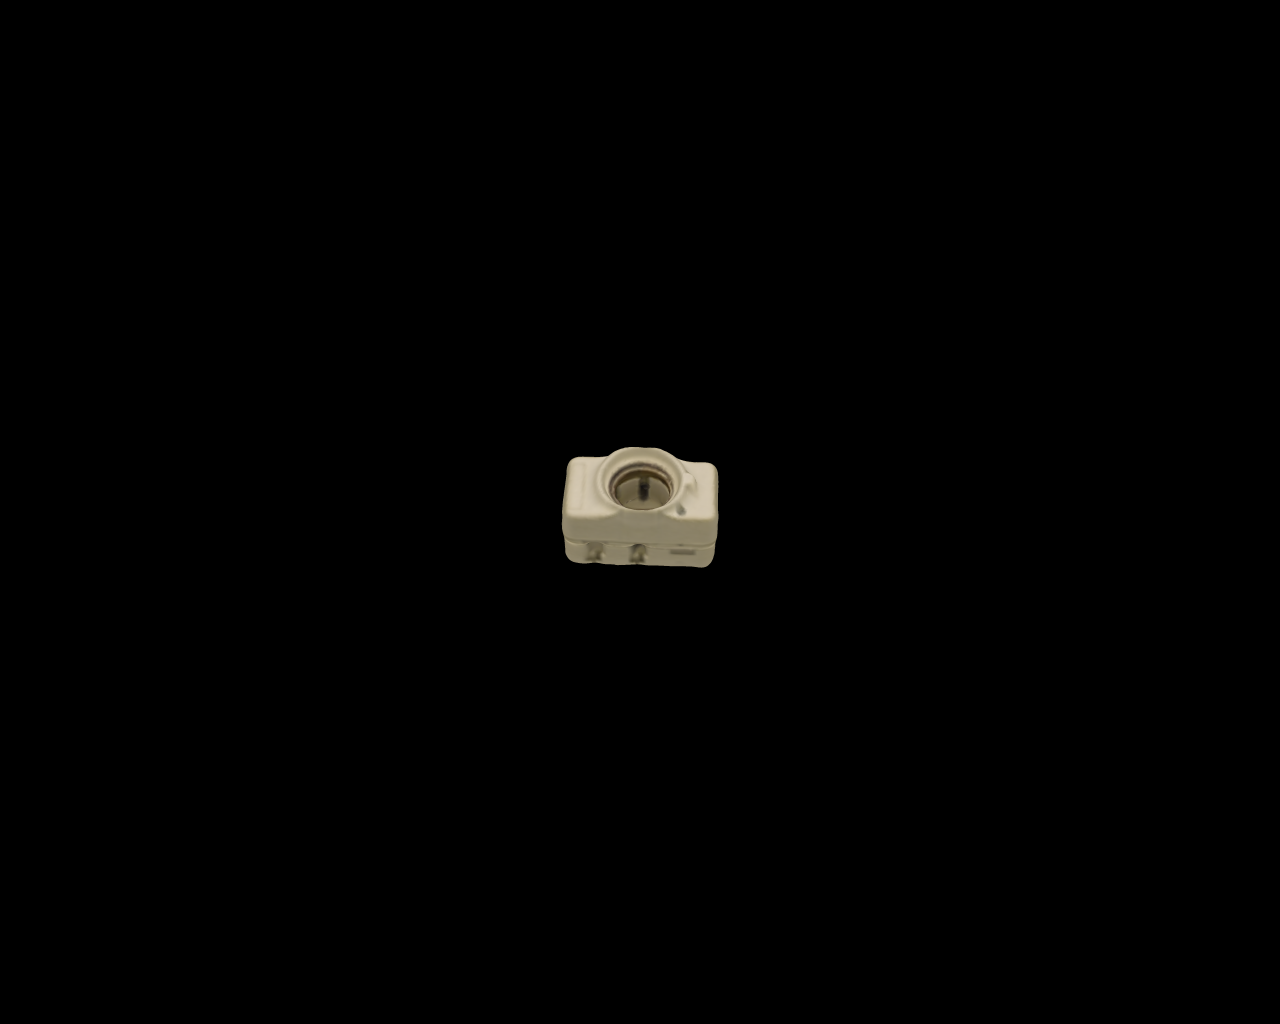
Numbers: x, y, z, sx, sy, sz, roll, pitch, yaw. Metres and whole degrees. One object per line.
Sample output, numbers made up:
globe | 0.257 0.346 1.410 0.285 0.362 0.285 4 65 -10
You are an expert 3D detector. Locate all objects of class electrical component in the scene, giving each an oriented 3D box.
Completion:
electrical component | 0.001 -0.003 0.650 0.089 0.050 0.055 2 -40 2
